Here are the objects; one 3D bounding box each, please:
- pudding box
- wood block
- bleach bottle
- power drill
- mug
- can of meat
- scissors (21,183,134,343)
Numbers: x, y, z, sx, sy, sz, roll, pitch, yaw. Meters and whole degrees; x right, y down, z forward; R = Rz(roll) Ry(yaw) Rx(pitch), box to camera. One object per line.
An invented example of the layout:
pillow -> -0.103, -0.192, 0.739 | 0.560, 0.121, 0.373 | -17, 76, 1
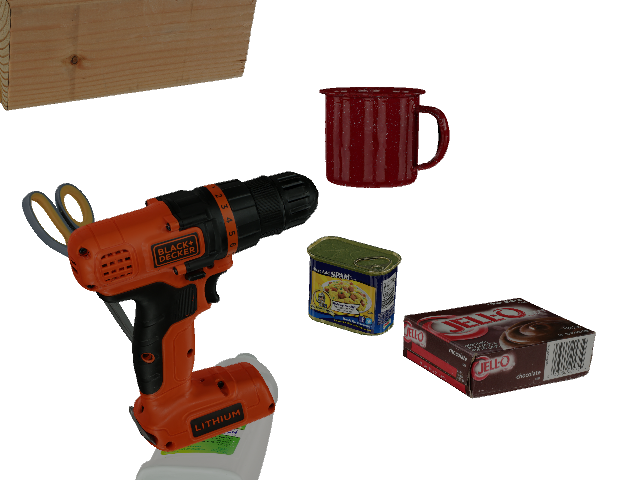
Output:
pudding box -> 0.131, 0.077, 0.793 | 0.113, 0.039, 0.090 | -4, 17, -28
wood block -> -0.164, -0.176, 0.850 | 0.205, 0.091, 0.090 | -14, 45, -32
bleach bottle -> -0.099, 0.177, 1.024 | 0.102, 0.068, 0.250 | 0, 21, 5
power drill -> -0.080, 0.049, 0.776 | 0.184, 0.188, 0.057 | -16, 28, -21
mug -> 0.056, -0.091, 0.933 | 0.117, 0.081, 0.093 | 5, 12, 22
can of meat -> 0.035, 0.051, 1.180 | 0.102, 0.084, 0.057 | 15, 28, 26
scissors -> -0.237, 0.020, 1.134 | 0.016, 0.201, 0.096 | -27, 23, 30
